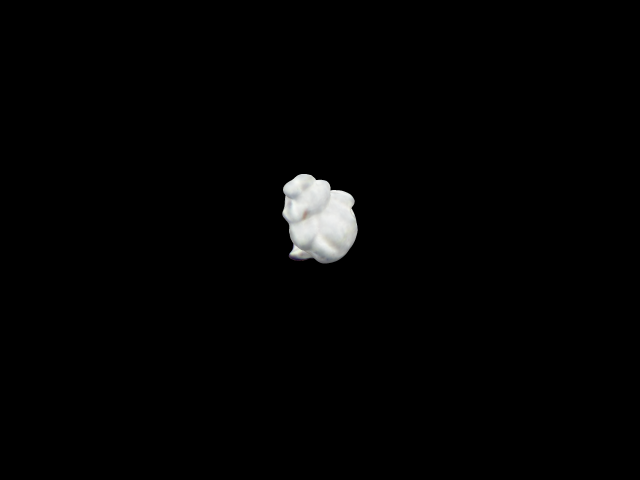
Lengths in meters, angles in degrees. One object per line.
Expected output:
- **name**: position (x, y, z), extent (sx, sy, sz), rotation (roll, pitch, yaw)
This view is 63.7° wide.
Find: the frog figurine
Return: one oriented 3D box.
- **frog figurine**: position (0.003, -0.043, 0.850), extent (0.139, 0.155, 0.124), rotation (-34, 55, -28)
